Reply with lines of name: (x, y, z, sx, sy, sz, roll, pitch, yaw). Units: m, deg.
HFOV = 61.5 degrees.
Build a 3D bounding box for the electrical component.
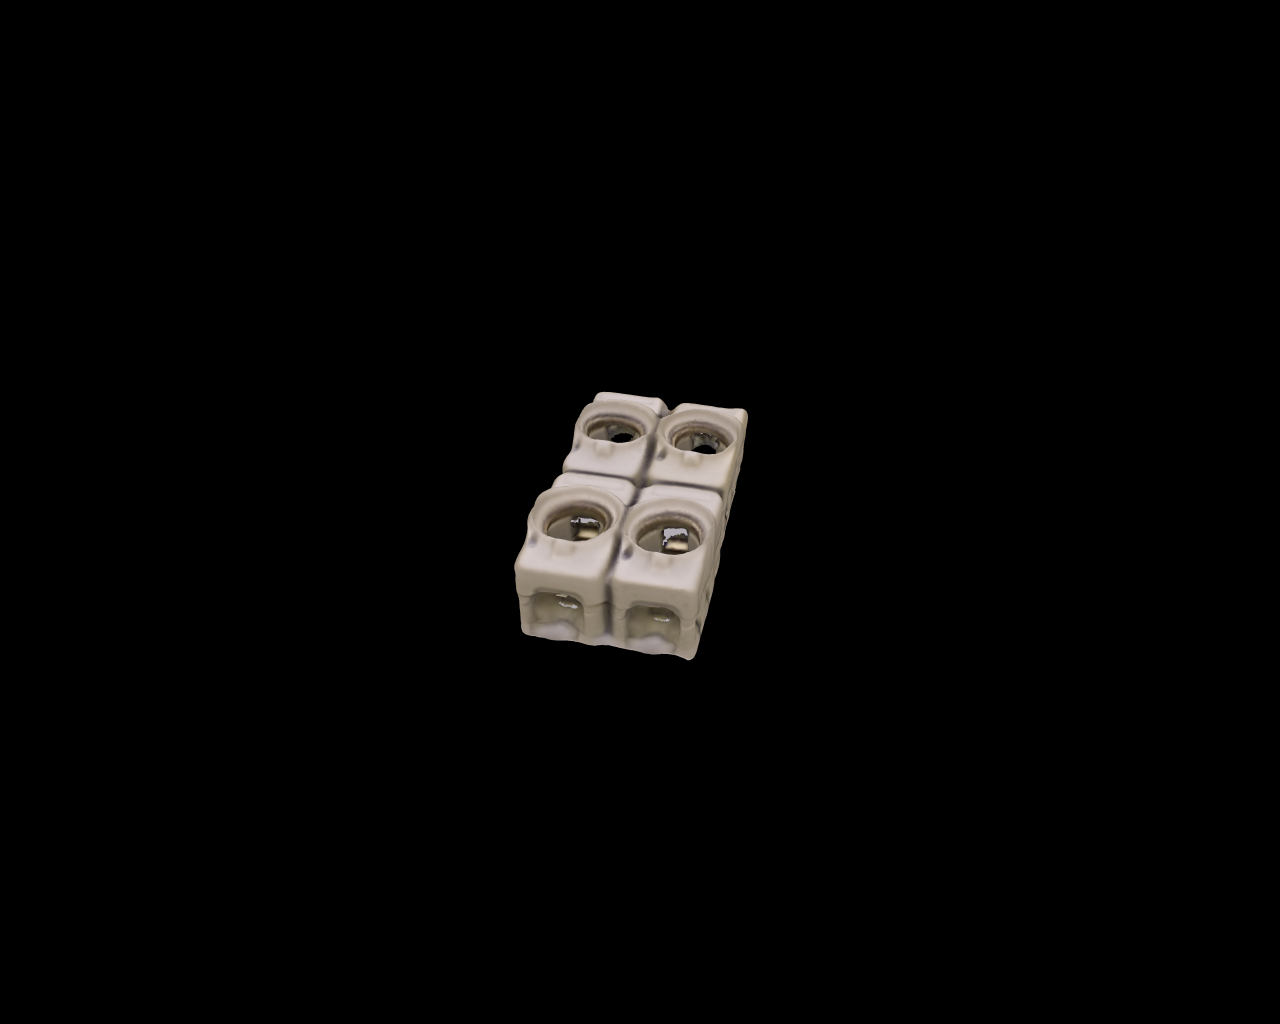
electrical component: (0.001, -0.003, 0.650, 0.105, 0.060, 0.186, 8, 40, 10)
